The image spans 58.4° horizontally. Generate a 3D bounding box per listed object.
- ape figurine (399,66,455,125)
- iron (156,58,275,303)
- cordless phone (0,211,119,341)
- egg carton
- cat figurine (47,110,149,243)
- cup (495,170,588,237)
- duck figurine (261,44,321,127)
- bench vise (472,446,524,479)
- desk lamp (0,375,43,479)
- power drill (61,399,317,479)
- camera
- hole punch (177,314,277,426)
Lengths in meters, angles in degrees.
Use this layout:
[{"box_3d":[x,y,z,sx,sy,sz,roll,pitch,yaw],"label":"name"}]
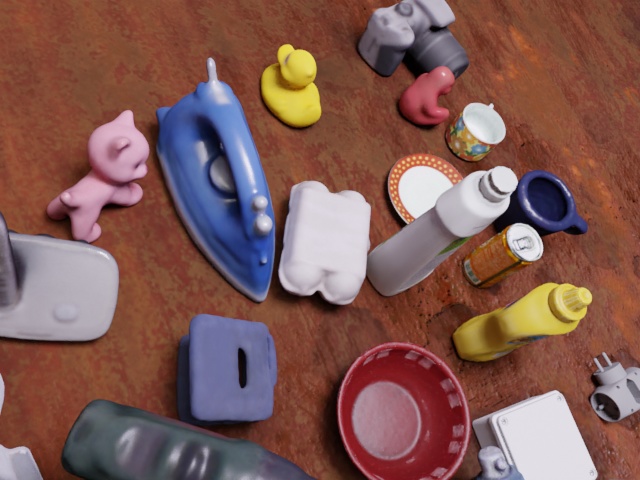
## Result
[{"box_3d":[0.163,-0.215,0.834,0.076,0.092,0.078,6,66,-18],"label":"ape figurine"},{"box_3d":[-0.096,-0.067,0.644,0.119,0.141,0.258,-17,75,-26],"label":"iron"},{"box_3d":[-0.259,0.026,0.517,0.148,0.184,0.094,6,66,-18],"label":"cordless phone"},{"box_3d":[0.006,0.002,0.693,0.107,0.069,0.150,13,64,-15],"label":"egg carton"},{"box_3d":[-0.230,-0.073,0.610,0.067,0.117,0.128,38,60,-1],"label":"cat figurine"},{"box_3d":[0.303,-0.032,0.805,0.118,0.094,0.092,31,61,-5],"label":"cup"},{"box_3d":[-0.030,-0.210,0.763,0.078,0.086,0.104,-25,78,-28],"label":"duck figurine"},{"box_3d":[0.222,0.311,0.554,0.207,0.219,0.122,47,60,4],"label":"bench vise"},{"box_3d":[-0.268,0.188,0.427,0.118,0.213,0.203,-27,79,-28],"label":"desk lamp"},{"box_3d":[-0.097,0.204,0.487,0.230,0.208,0.076,23,62,-10],"label":"power drill"},{"box_3d":[0.155,-0.299,0.862,0.143,0.100,0.137,-33,82,-29],"label":"camera"},{"box_3d":[-0.092,0.132,0.588,0.101,0.091,0.108,2,67,-19],"label":"hole punch"}]
